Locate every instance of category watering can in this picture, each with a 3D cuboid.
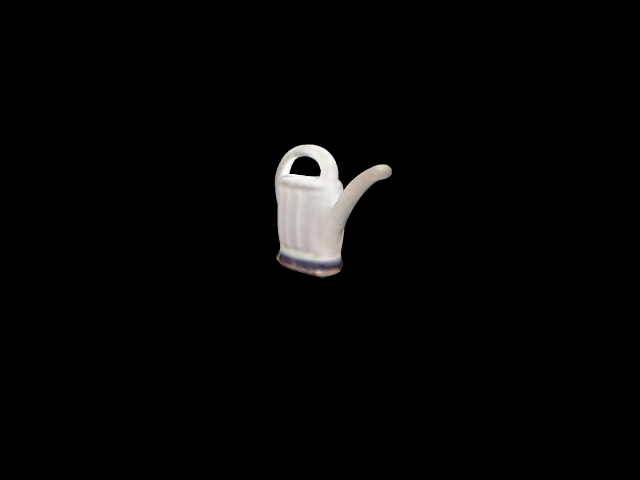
[{"bbox_3d":[0.003,-0.043,0.850,0.104,0.222,0.350,-6,13,-28],"label":"watering can"}]
